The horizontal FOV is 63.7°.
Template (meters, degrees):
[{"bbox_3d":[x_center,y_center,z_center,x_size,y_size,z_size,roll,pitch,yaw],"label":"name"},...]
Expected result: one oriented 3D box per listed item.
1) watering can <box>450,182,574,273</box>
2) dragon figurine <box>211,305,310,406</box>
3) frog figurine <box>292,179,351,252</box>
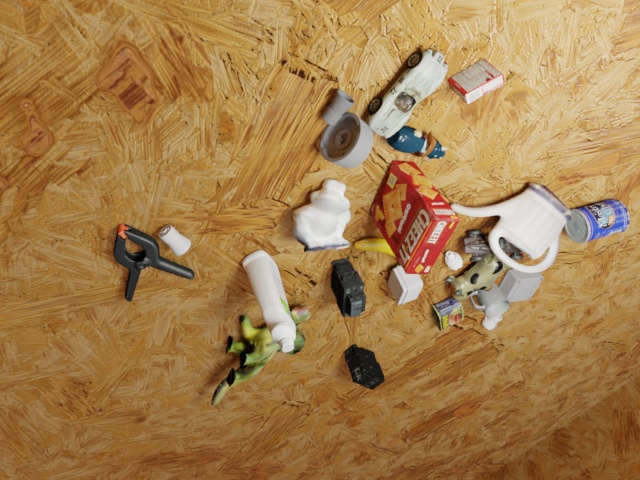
[{"bbox_3d":[0.522,-0.057,1.360,0.345,0.224,0.105,37,4,-18],"label":"watering can"},{"bbox_3d":[-0.144,0.318,1.443,0.243,0.402,0.125,2,41,-36],"label":"dragon figurine"},{"bbox_3d":[0.004,-0.059,1.176,0.137,0.159,0.123,-2,5,-10],"label":"frog figurine"}]
